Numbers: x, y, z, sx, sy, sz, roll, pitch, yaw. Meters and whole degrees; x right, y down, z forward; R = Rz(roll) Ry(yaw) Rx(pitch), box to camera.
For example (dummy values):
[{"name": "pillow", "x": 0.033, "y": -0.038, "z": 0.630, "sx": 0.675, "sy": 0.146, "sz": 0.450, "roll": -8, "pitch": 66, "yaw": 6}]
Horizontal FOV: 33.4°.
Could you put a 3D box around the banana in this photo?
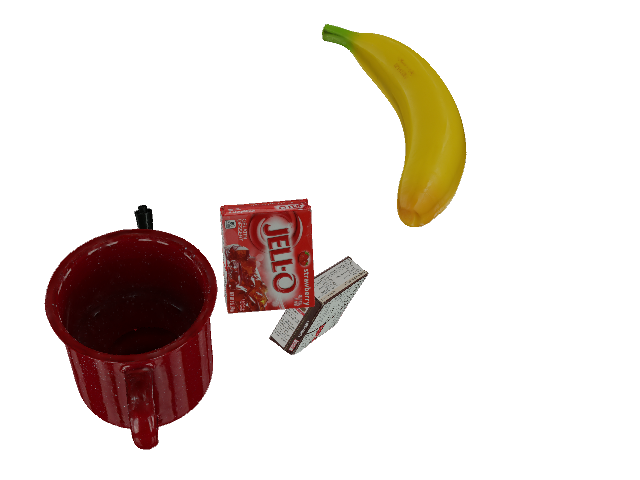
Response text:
[{"name": "banana", "x": 0.056, "y": -0.077, "z": 0.681, "sx": 0.069, "sy": 0.037, "sz": 0.198, "roll": -9, "pitch": 44, "yaw": -11}]

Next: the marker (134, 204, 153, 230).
[{"name": "marker", "x": -0.187, "y": 0.019, "z": 1.171, "sx": 0.020, "sy": 0.121, "sz": 0.020, "roll": -5, "pitch": 21, "yaw": 2}]

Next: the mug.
[{"name": "mug", "x": -0.101, "y": 0.063, "z": 0.602, "sx": 0.093, "sy": 0.117, "sz": 0.081, "roll": -8, "pitch": -40, "yaw": -9}]

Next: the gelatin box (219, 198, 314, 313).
[{"name": "gelatin box", "x": -0.043, "y": 0.013, "z": 0.872, "sx": 0.073, "sy": 0.089, "sz": 0.030, "roll": -4, "pitch": 22, "yaw": -8}]

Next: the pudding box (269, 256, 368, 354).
[{"name": "pudding box", "x": -0.001, "y": 0.076, "z": 1.253, "sx": 0.039, "sy": 0.090, "sz": 0.113, "roll": 38, "pitch": 33, "yaw": 13}]
